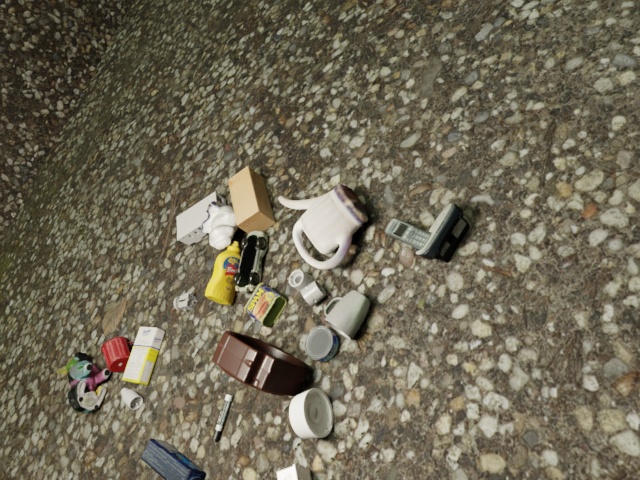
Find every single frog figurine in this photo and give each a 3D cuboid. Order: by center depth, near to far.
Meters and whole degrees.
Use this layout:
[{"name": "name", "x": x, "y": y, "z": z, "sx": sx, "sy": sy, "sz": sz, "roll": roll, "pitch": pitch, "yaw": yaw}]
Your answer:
[{"name": "frog figurine", "x": -0.304, "y": -0.033, "z": 1.649, "sx": 0.121, "sy": 0.137, "sz": 0.162, "roll": 33, "pitch": 7, "yaw": -47}]

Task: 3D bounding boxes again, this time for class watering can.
[{"name": "watering can", "x": 0.004, "y": -0.073, "z": 1.453, "sx": 0.223, "sy": 0.355, "sz": 0.102, "roll": -40, "pitch": -42, "yaw": 10}]
